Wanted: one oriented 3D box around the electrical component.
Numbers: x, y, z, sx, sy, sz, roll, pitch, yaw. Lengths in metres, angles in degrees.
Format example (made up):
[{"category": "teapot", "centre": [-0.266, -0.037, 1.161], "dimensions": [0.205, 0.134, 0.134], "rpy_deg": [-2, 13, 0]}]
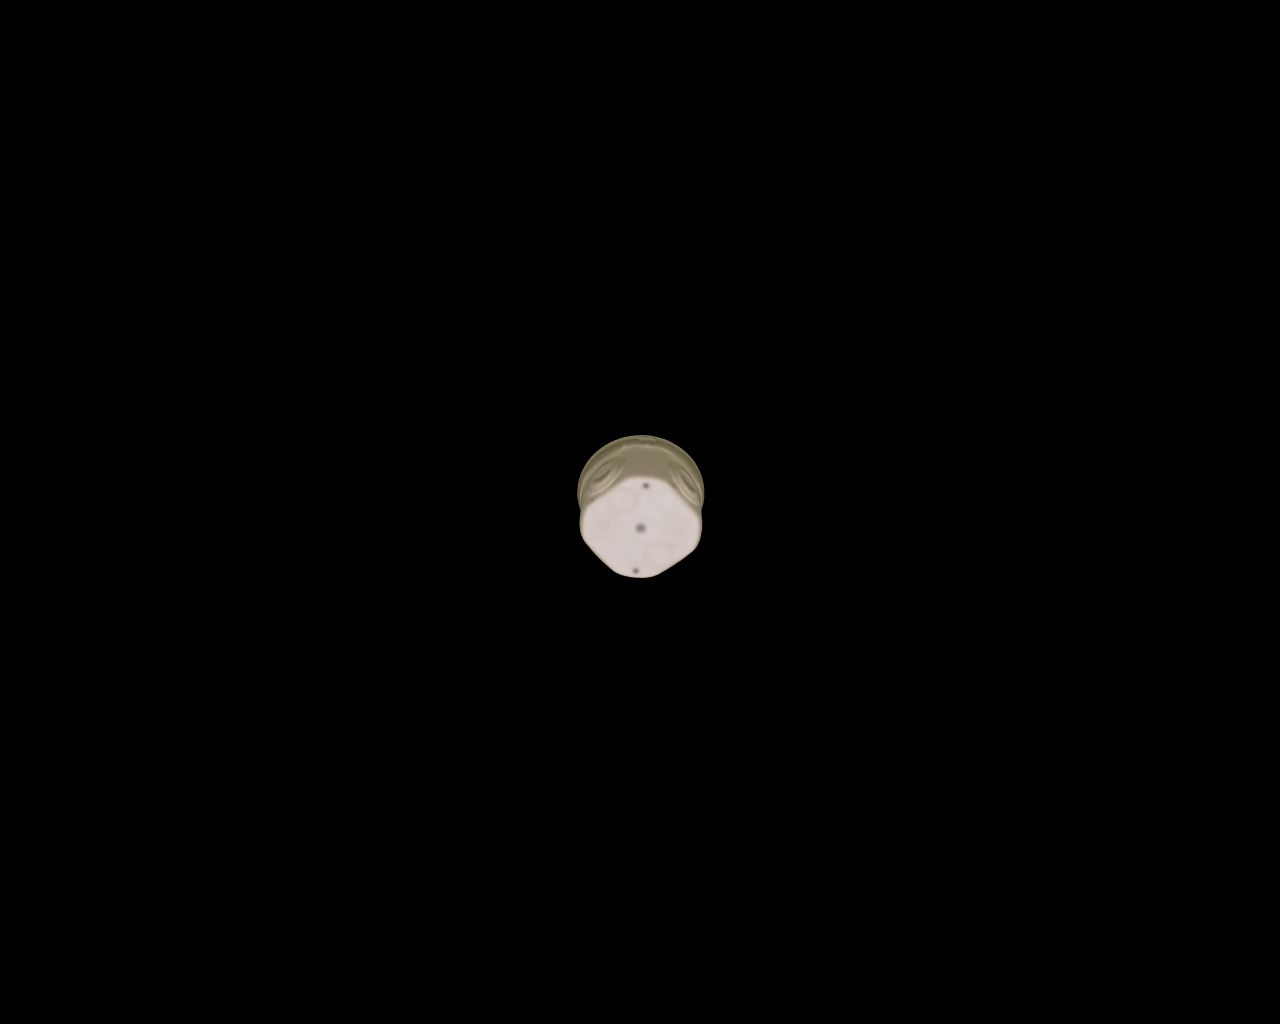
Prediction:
[{"category": "electrical component", "centre": [0.001, -0.003, 0.650], "dimensions": [0.080, 0.080, 0.051], "rpy_deg": [0, 30, 0]}]
